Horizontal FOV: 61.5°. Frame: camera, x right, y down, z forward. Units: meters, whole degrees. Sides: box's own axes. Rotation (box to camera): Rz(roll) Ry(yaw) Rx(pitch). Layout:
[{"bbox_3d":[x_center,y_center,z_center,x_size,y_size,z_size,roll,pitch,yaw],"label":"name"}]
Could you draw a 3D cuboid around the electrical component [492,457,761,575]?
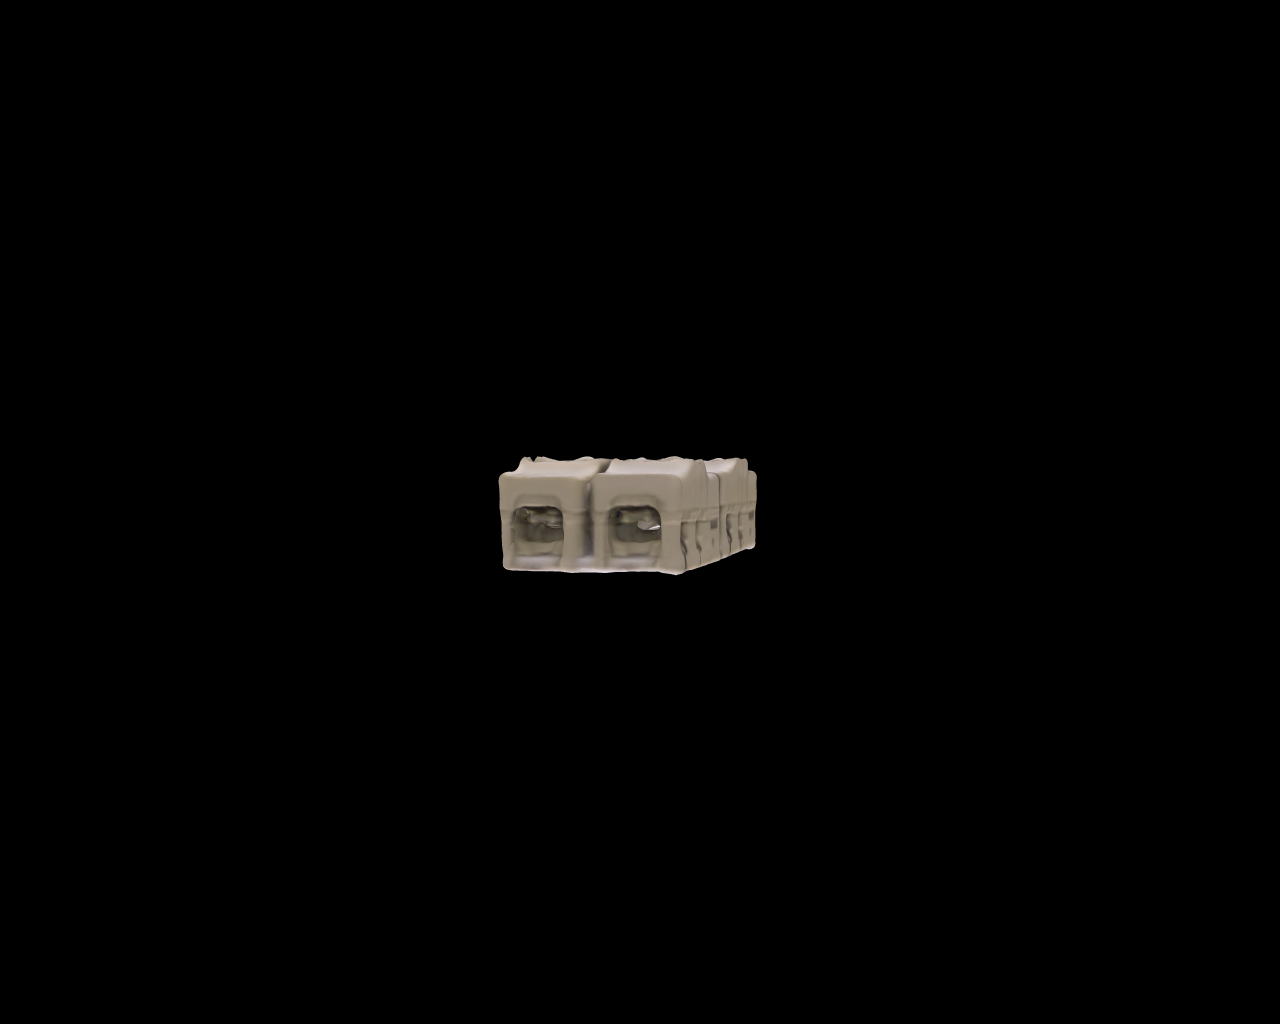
[{"bbox_3d":[0.001,-0.003,0.650,0.105,0.060,0.186,1,3,20],"label":"electrical component"}]
